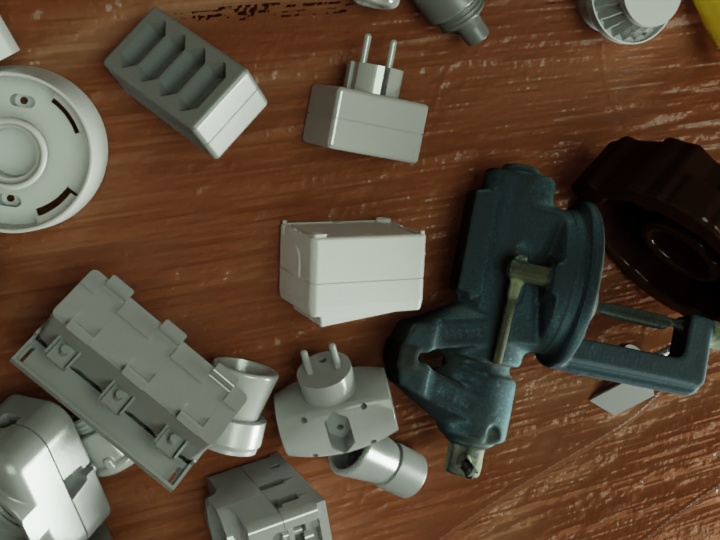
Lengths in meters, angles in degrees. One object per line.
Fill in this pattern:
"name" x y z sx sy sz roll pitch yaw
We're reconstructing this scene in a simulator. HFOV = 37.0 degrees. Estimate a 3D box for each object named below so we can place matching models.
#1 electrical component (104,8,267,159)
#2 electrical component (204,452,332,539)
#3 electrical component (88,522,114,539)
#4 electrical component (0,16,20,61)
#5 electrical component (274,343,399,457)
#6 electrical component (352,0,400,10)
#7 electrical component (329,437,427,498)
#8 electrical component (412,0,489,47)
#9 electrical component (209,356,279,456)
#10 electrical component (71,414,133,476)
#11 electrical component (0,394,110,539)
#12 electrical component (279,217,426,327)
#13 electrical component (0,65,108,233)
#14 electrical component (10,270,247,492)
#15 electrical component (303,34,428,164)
"electrical component" -0.098 -0.103 0.648 0.047 0.083 0.075 -49 154 -8
"electrical component" -0.056 0.214 0.723 0.062 0.089 0.150 -15 107 -21
"electrical component" -0.171 0.209 0.656 0.078 0.113 0.057 -28 108 -17
"electrical component" -0.242 -0.125 0.584 0.089 0.050 0.055 -32 113 -15
"electrical component" -0.020 0.081 0.717 0.077 0.043 0.079 -14 125 1
"electrical component" 0.014 -0.201 0.694 0.035 0.035 0.061 7 95 -26
"electrical component" 0.016 0.136 0.767 0.065 0.044 0.044 32 87 -31
"electrical component" 0.063 -0.178 0.717 0.043 0.043 0.062 -46 117 -9
"electrical component" -0.081 0.090 0.709 0.045 0.045 0.055 12 96 -26
"electrical component" -0.162 0.094 0.674 0.048 0.048 0.062 -37 106 -13
"electrical component" -0.197 0.130 0.640 0.059 0.054 0.095 -50 137 -45
"electrical component" 0.000 0.000 0.717 0.096 0.062 0.061 -3 103 -24
"electrical component" -0.198 -0.069 0.623 0.099 0.064 0.099 -2 100 -11
"electrical component" -0.132 0.061 0.641 0.121 0.063 0.078 41 53 -6
"electrical component" 0.007 -0.114 0.703 0.066 0.047 0.076 7 98 -26
